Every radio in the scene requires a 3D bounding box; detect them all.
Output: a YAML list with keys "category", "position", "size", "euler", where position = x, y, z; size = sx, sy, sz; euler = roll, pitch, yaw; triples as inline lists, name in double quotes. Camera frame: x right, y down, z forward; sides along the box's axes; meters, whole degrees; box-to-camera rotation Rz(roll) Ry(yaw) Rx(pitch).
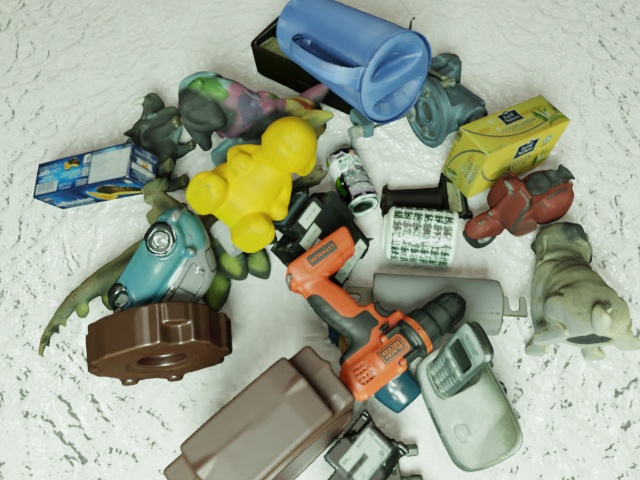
- category: "radio"
  position: [0.004, -0.322, 0.961]
  size: [0.230, 0.073, 0.131]
  euler: [30, 68, 18]

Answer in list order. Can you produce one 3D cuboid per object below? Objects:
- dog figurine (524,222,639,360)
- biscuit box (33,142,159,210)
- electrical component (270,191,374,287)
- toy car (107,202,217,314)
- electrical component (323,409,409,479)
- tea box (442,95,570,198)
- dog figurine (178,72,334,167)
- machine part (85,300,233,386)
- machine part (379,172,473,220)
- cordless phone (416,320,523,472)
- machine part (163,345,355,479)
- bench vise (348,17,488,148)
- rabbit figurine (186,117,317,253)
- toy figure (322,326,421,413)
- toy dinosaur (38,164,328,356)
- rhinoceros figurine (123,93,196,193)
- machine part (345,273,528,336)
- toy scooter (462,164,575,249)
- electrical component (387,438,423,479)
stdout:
- category: "dog figurine"
  position: [0.326, 0.045, 0.688]
  size: [0.121, 0.172, 0.190]
  euler: [7, 69, -4]
- category: "biscuit box"
  position: [-0.349, -0.096, 0.831]
  size: [0.203, 0.062, 0.059]
  euler: [-7, 71, 25]
- category: "electrical component"
  position: [-0.002, -0.002, 0.757]
  size: [0.058, 0.134, 0.115]
  euler: [-2, 46, 53]
- category: "toy car"
  position: [-0.186, 0.039, 0.676]
  size: [0.103, 0.109, 0.161]
  euler: [32, 92, -9]
- category: "electrical component"
  position: [0.041, 0.266, 0.624]
  size: [0.075, 0.047, 0.119]
  euler: [37, 72, 14]
- category: "tea box"
  position: [0.279, -0.141, 0.812]
  size: [0.170, 0.098, 0.068]
  euler: [-24, 62, -20]
- category: "dog figurine"
  position: [-0.090, -0.207, 0.854]
  size: [0.219, 0.191, 0.108]
  euler: [-15, 54, 14]
- category: "machine part"
  position: [-0.198, 0.132, 0.672]
  size: [0.179, 0.179, 0.056]
  euler: [-12, 64, -2]
- category: "machine part"
  position: [0.161, -0.061, 0.830]
  size: [0.139, 0.039, 0.084]
  euler: [-4, 70, 0]
- category: "cordless phone"
  position: [0.184, 0.175, 0.615]
  size: [0.089, 0.184, 0.147]
  euler: [-16, 61, -10]
- category: "machine part"
  position: [-0.056, 0.224, 0.596]
  size: [0.201, 0.200, 0.087]
  euler: [-40, 69, -17]
- category: "bench vise"
  position: [0.143, -0.227, 0.877]
  size: [0.241, 0.128, 0.224]
  euler: [-24, 60, -13]
- category: "rabbit figurine"
  position: [-0.059, -0.088, 0.685]
  size: [0.122, 0.173, 0.162]
  euler: [44, 35, -1]
- category: "toy figure"
  position: [0.066, 0.155, 0.709]
  size: [0.155, 0.057, 0.064]
  euler: [46, 32, 25]
- category: "toy dinosaur"
  position: [-0.196, 0.008, 0.783]
  size: [0.471, 0.105, 0.199]
  euler: [-25, 66, -4]
- category: "rhinoceros figurine"
  position: [-0.272, -0.161, 0.900]
  size: [0.112, 0.073, 0.190]
  euler: [-11, 65, 13]
- category: "machine part"
  position: [0.154, 0.087, 0.726]
  size: [0.243, 0.079, 0.079]
  euler: [4, 62, 5]
- category: "toy scooter"
  position: [0.292, -0.059, 0.762]
  size: [0.184, 0.135, 0.075]
  euler: [-24, 61, -10]
- category: "electrical component"
  position: [0.077, 0.279, 0.658]
  size: [0.094, 0.021, 0.063]
  euler: [-5, 62, 1]
